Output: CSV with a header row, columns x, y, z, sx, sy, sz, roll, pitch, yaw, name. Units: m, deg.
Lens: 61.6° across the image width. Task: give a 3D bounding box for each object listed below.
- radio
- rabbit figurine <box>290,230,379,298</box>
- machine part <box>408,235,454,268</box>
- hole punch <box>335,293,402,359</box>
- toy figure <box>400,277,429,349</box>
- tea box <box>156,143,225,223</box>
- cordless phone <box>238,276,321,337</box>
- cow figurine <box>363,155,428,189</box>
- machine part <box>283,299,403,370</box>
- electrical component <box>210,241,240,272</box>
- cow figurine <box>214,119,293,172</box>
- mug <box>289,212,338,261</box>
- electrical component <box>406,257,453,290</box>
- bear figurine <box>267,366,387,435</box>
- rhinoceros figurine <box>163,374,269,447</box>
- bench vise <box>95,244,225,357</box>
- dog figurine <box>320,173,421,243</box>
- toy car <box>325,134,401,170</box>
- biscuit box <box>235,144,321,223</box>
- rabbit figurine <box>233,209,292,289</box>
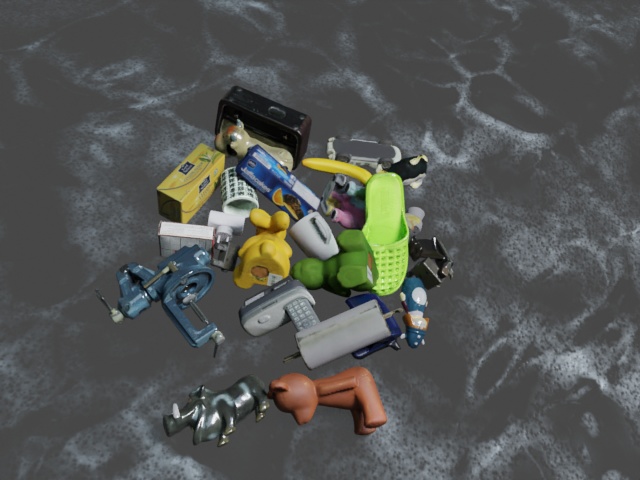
x,y,z,sx,sy,sz,roll,pitch,yaw,name
-0.139,-0.278,1.327,0.230,0.131,0.073,23,52,2,radio
0.027,0.058,1.115,0.170,0.159,0.121,-9,72,18,rabbit figurine
0.259,0.027,1.256,0.139,0.039,0.084,10,55,-40,machine part
0.105,0.169,1.114,0.116,0.092,0.142,-19,60,-29,hole punch
0.204,0.157,1.165,0.064,0.057,0.154,-1,57,4,toy figure
-0.287,-0.124,1.206,0.068,0.098,0.169,29,56,7,tea box
-0.062,0.178,1.068,0.147,0.089,0.184,-29,102,0,cordless phone
0.193,-0.163,1.355,0.167,0.098,0.068,-19,69,-24,cow figurine
0.043,0.178,1.014,0.243,0.079,0.079,-25,63,0,machine part
-0.195,0.037,1.140,0.021,0.094,0.063,8,81,30,electrical component
-0.158,-0.204,1.275,0.195,0.127,0.085,20,51,-4,cow figurine
-0.002,-0.004,1.196,0.081,0.109,0.107,-30,81,-38,mug
0.250,0.077,1.209,0.078,0.102,0.045,46,53,6,electrical component
0.006,0.298,0.981,0.196,0.120,0.132,-7,62,-17,bear figurine
-0.182,0.301,0.957,0.190,0.073,0.112,-20,64,-26,rhinoceros figurine
-0.279,0.122,1.030,0.224,0.128,0.241,-32,65,-28,bench vise
0.124,-0.061,1.262,0.219,0.108,0.192,24,13,-22,dog figurine
0.113,-0.225,1.404,0.202,0.056,0.073,5,62,-9,toy car
-0.094,-0.125,1.222,0.202,0.063,0.059,40,32,-16,biscuit box
-0.117,0.006,1.145,0.122,0.162,0.173,5,37,3,rabbit figurine
